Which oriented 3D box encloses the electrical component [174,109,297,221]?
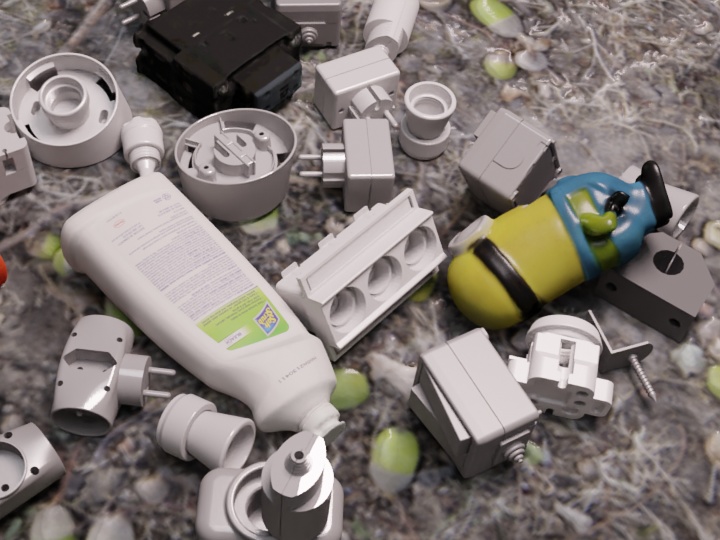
[{"bbox_3d":[-0.102,-0.090,0.887,0.099,0.064,0.099,3,54,-4],"label":"electrical component"}]

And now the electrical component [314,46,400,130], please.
[{"bbox_3d":[0.006,-0.149,0.949,0.066,0.047,0.076,-22,59,-19],"label":"electrical component"}]

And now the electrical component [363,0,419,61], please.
[{"bbox_3d":[0.026,-0.224,1.007,0.043,0.043,0.081,14,55,5],"label":"electrical component"}]

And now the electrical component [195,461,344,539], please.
[{"bbox_3d":[-0.060,0.165,0.713,0.095,0.059,0.053,4,54,-3],"label":"electrical component"}]

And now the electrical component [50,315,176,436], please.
[{"bbox_3d":[-0.174,0.078,0.774,0.079,0.043,0.077,7,54,-1],"label":"electrical component"}]

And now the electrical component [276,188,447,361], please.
[{"bbox_3d":[0.000,0.000,0.829,0.121,0.078,0.063,-40,37,-28],"label":"electrical component"}]

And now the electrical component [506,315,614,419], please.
[{"bbox_3d":[0.149,0.071,0.801,0.078,0.058,0.057,12,57,4],"label":"electrical component"}]

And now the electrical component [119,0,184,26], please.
[{"bbox_3d":[-0.189,-0.249,0.992,0.077,0.065,0.047,-34,64,-25],"label":"electrical component"}]

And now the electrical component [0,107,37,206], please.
[{"bbox_3d":[-0.314,-0.083,0.868,0.089,0.055,0.050,-24,60,-20],"label":"electrical component"}]

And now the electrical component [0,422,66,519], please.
[{"bbox_3d":[-0.254,0.129,0.728,0.077,0.044,0.079,-34,69,-26],"label":"electrical component"}]

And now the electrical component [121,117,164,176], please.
[{"bbox_3d":[-0.181,-0.097,0.904,0.035,0.035,0.061,-7,58,-10],"label":"electrical component"}]

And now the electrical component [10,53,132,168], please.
[{"bbox_3d":[-0.248,-0.135,0.921,0.099,0.064,0.099,1,68,-3],"label":"electrical component"}]

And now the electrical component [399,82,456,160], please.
[{"bbox_3d":[0.058,-0.129,0.935,0.045,0.055,0.045,3,55,-4],"label":"electrical component"}]

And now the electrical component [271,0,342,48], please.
[{"bbox_3d":[-0.051,-0.253,1.010,0.062,0.061,0.096,-2,55,-7],"label":"electrical component"}]

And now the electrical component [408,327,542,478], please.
[{"bbox_3d":[0.081,0.102,0.769,0.061,0.061,0.096,-22,59,-19],"label":"electrical component"}]

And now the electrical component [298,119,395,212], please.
[{"bbox_3d":[-0.013,-0.088,0.904,0.077,0.047,0.065,-1,55,-6],"label":"electrical component"}]

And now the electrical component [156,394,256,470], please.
[{"bbox_3d":[-0.107,0.115,0.749,0.055,0.045,0.045,20,55,20],"label":"electrical component"}]

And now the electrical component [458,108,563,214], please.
[{"bbox_3d":[0.123,-0.084,0.891,0.061,0.096,0.061,36,88,19],"label":"electrical component"}]

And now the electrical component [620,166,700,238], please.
[{"bbox_3d":[0.248,-0.060,0.913,0.065,0.044,0.044,35,59,24],"label":"electrical component"}]

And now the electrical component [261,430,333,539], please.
[{"bbox_3d":[-0.038,0.130,0.652,0.043,0.081,0.043,3,54,-4],"label":"electrical component"}]
